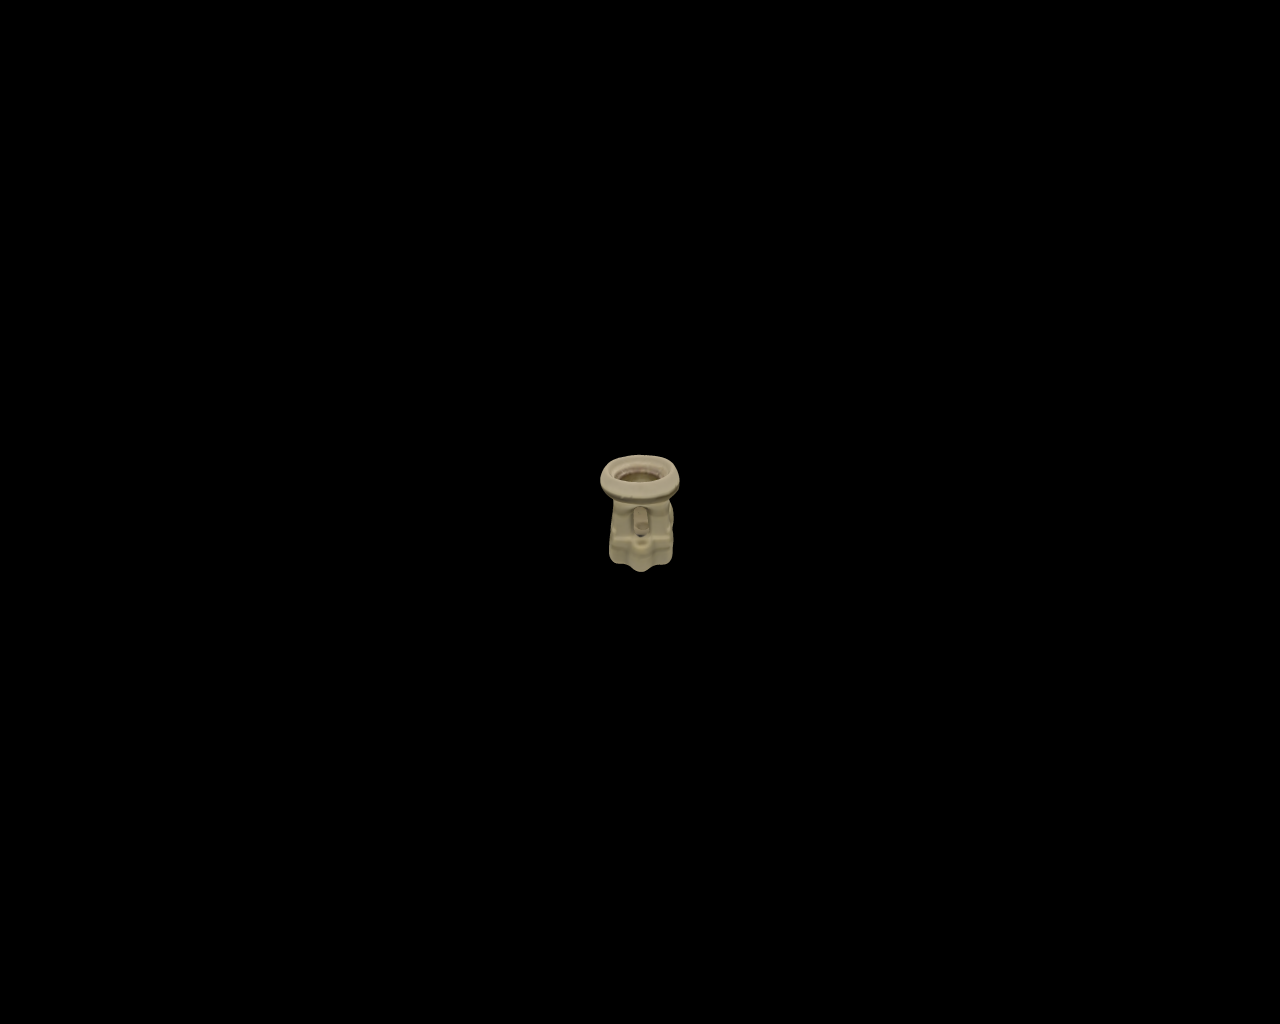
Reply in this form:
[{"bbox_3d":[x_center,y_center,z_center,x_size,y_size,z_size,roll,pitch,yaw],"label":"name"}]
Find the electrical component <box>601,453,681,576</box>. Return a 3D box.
[{"bbox_3d":[0.001,-0.003,0.650,0.048,0.055,0.066,0,29,0],"label":"electrical component"}]
